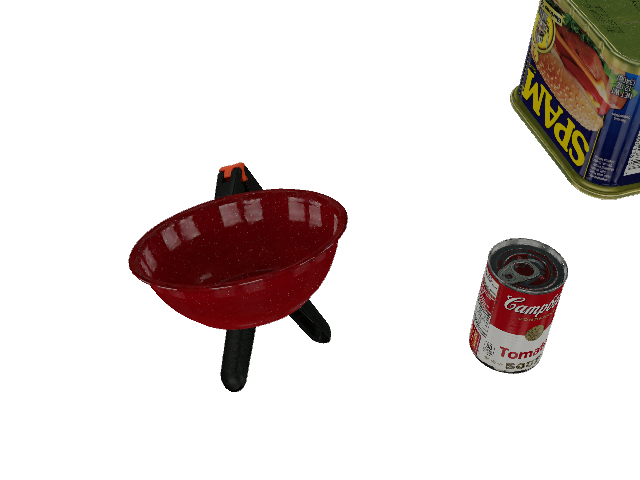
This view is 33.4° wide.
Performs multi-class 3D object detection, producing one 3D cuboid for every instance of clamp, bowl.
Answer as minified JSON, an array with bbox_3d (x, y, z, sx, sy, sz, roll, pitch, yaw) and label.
[{"bbox_3d":[-0.055,0.029,1.040,0.036,0.210,0.164,-10,0,34],"label":"clamp"},{"bbox_3d":[-0.055,0.019,0.782,0.162,0.055,0.162,-10,25,5],"label":"bowl"}]

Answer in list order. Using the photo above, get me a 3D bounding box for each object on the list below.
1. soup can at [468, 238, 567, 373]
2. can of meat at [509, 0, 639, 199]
[{"bbox_3d":[0.170,0.058,0.930,0.068,0.102,0.068,3,41,-3],"label":"soup can"},{"bbox_3d":[0.149,-0.087,0.563,0.057,0.084,0.102,-12,48,-16],"label":"can of meat"}]
